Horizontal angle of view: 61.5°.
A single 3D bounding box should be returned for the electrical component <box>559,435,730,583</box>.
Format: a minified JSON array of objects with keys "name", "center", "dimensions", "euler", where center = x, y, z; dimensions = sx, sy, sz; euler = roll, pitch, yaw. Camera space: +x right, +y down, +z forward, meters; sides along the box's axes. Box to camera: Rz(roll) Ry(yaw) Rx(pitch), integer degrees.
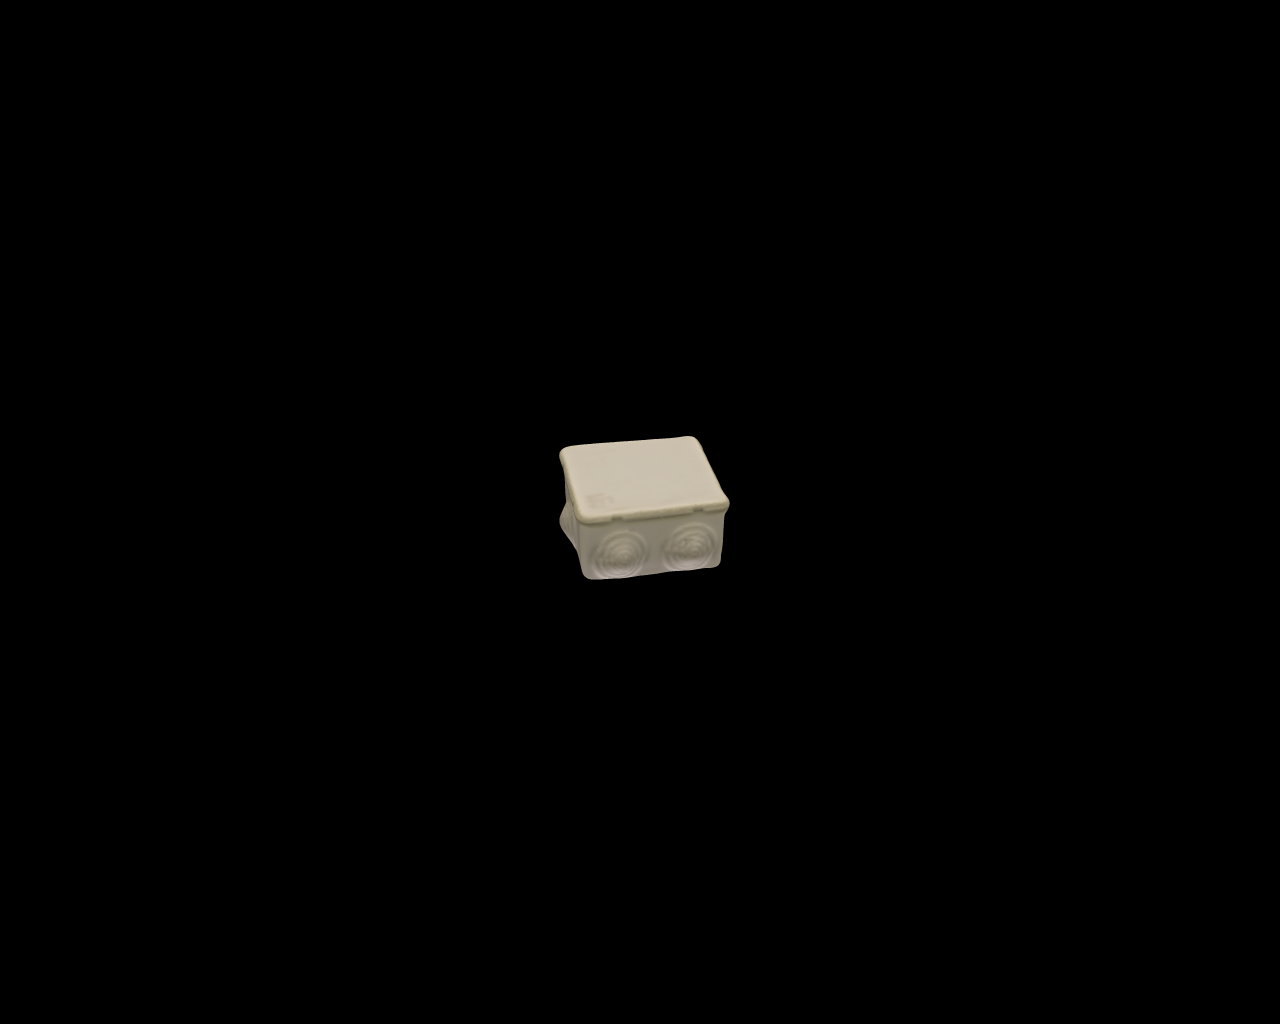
[{"name":"electrical component","center":[0.001,-0.003,0.650],"dimensions":[0.100,0.048,0.100],"euler":[-6,32,-9]}]
